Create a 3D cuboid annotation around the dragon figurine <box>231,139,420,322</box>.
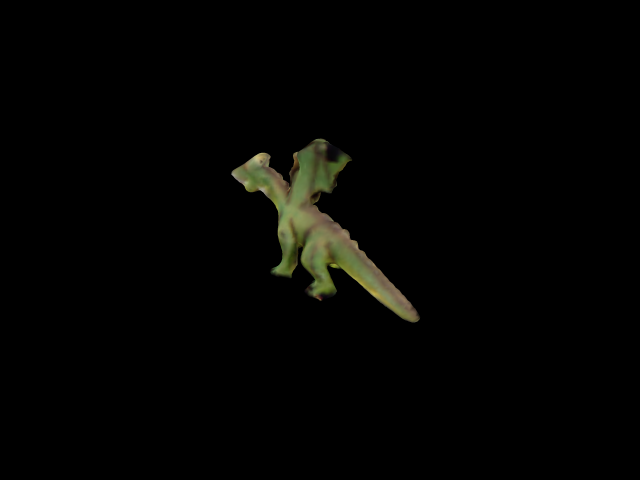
[{"bbox_3d":[0.003,-0.043,0.850,0.413,0.238,0.124,22,33,36],"label":"dragon figurine"}]
